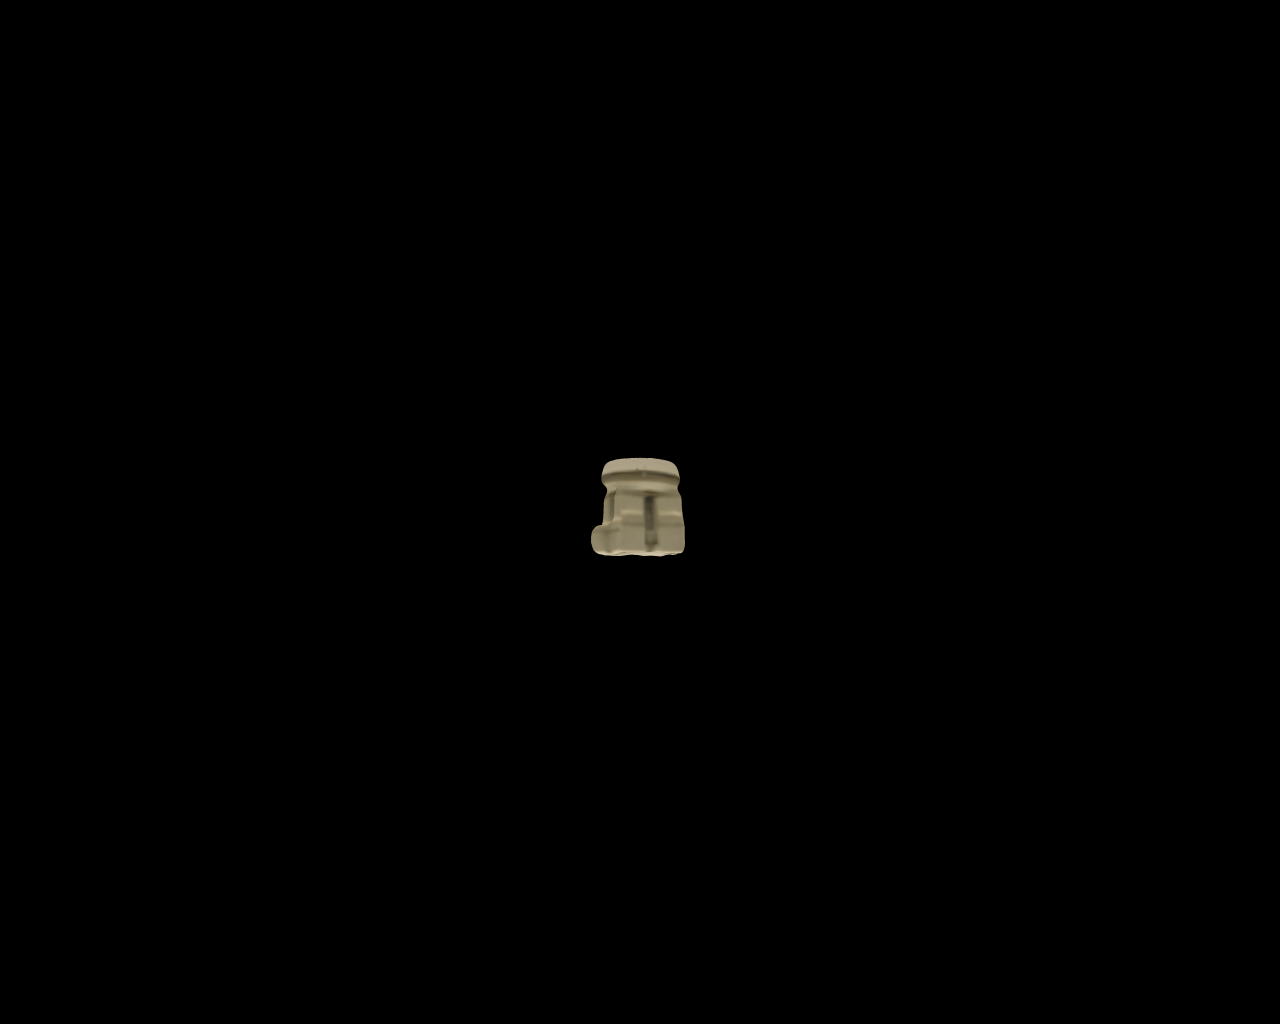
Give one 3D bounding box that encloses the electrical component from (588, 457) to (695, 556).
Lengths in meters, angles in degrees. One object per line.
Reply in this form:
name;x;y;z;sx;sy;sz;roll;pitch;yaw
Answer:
electrical component;0.001;-0.003;0.650;0.066;0.055;0.048;3;-7;-22
